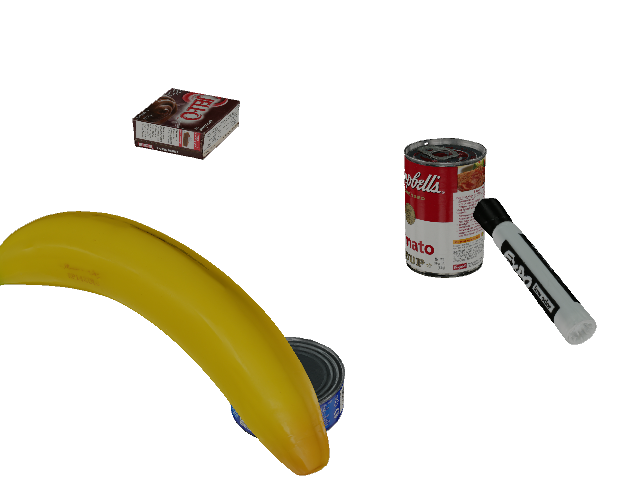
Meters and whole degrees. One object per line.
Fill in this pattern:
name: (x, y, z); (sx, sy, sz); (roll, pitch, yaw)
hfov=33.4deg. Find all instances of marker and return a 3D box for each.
marker: (0.122, 0.014, 0.624); (0.020, 0.020, 0.121); (0, 37, -25)

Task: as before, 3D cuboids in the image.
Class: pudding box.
pudding box: (-0.155, -0.137, 1.244); (0.090, 0.039, 0.113); (11, 31, 14)

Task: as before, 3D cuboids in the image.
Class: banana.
banana: (-0.073, 0.033, 0.481); (0.198, 0.070, 0.037); (23, 13, 20)

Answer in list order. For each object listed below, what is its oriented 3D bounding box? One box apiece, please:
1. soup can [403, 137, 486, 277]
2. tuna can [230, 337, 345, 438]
soup can: (0.104, -0.028, 0.897); (0.068, 0.102, 0.068); (-2, 22, 1)
tuna can: (-0.025, 0.110, 0.786); (0.086, 0.034, 0.086); (-1, 31, 0)
